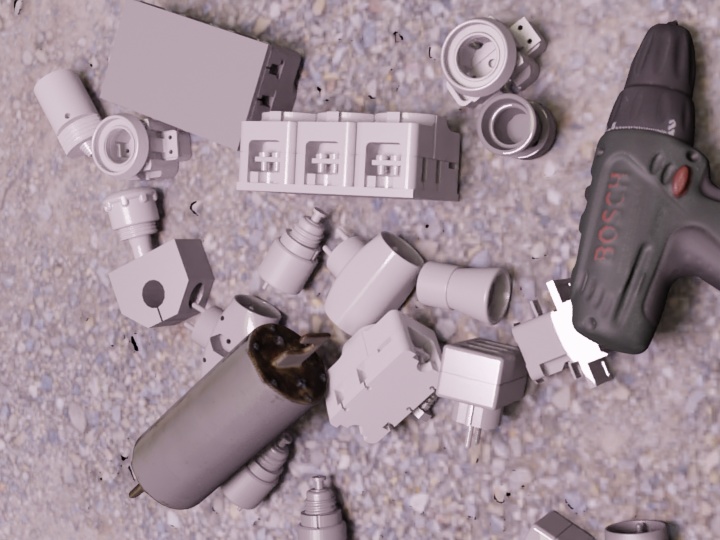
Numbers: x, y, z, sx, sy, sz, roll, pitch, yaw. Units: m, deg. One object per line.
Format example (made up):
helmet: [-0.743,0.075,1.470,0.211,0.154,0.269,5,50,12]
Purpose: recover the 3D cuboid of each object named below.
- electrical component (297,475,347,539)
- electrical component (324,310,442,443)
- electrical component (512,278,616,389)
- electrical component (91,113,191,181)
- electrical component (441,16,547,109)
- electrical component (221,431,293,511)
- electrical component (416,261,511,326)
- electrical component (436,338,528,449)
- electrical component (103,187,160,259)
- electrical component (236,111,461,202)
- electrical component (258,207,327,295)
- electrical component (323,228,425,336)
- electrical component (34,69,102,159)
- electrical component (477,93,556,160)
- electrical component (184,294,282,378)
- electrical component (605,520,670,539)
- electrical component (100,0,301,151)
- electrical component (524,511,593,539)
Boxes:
electrical component: [-0.031,0.208,0.879,0.040,0.040,0.078,-4,89,27]
electrical component: [0.017,0.080,0.832,0.089,0.050,0.055,-45,34,22]
electrical component: [0.149,0.050,0.783,0.064,0.042,0.081,-26,79,28]
electrical component: [-0.198,-0.107,0.945,0.078,0.057,0.058,-3,90,27]
electrical component: [0.094,-0.155,0.796,0.078,0.057,0.058,-38,75,23]
electrical component: [-0.084,0.166,0.904,0.040,0.040,0.078,47,110,18]
electrical component: [0.077,0.015,0.819,0.065,0.044,0.044,11,96,31]
electrical component: [0.089,0.095,0.800,0.047,0.066,0.076,12,97,26]
electrical component: [-0.199,-0.041,0.956,0.048,0.048,0.062,-12,93,27]
electrical component: [-0.008,-0.088,0.831,0.150,0.089,0.061,5,93,27]
electrical component: [-0.052,-0.016,0.883,0.040,0.040,0.078,38,107,21]
electrical component: [0.000,0.000,0.856,0.079,0.043,0.077,48,111,26]
electrical component: [-0.261,-0.138,0.984,0.043,0.043,0.081,-36,76,23]
electrical component: [0.116,-0.104,0.787,0.045,0.055,0.045,1,92,27]
electrical component: [-0.116,0.056,0.914,0.079,0.043,0.077,29,104,20]
electrical component: [0.215,0.218,0.752,0.079,0.043,0.077,-7,88,27]
electrical component: [-0.133,-0.163,0.908,0.150,0.062,0.089,23,101,25]
electrical component: [0.146,0.235,0.786,0.076,0.047,0.083,31,105,23]
